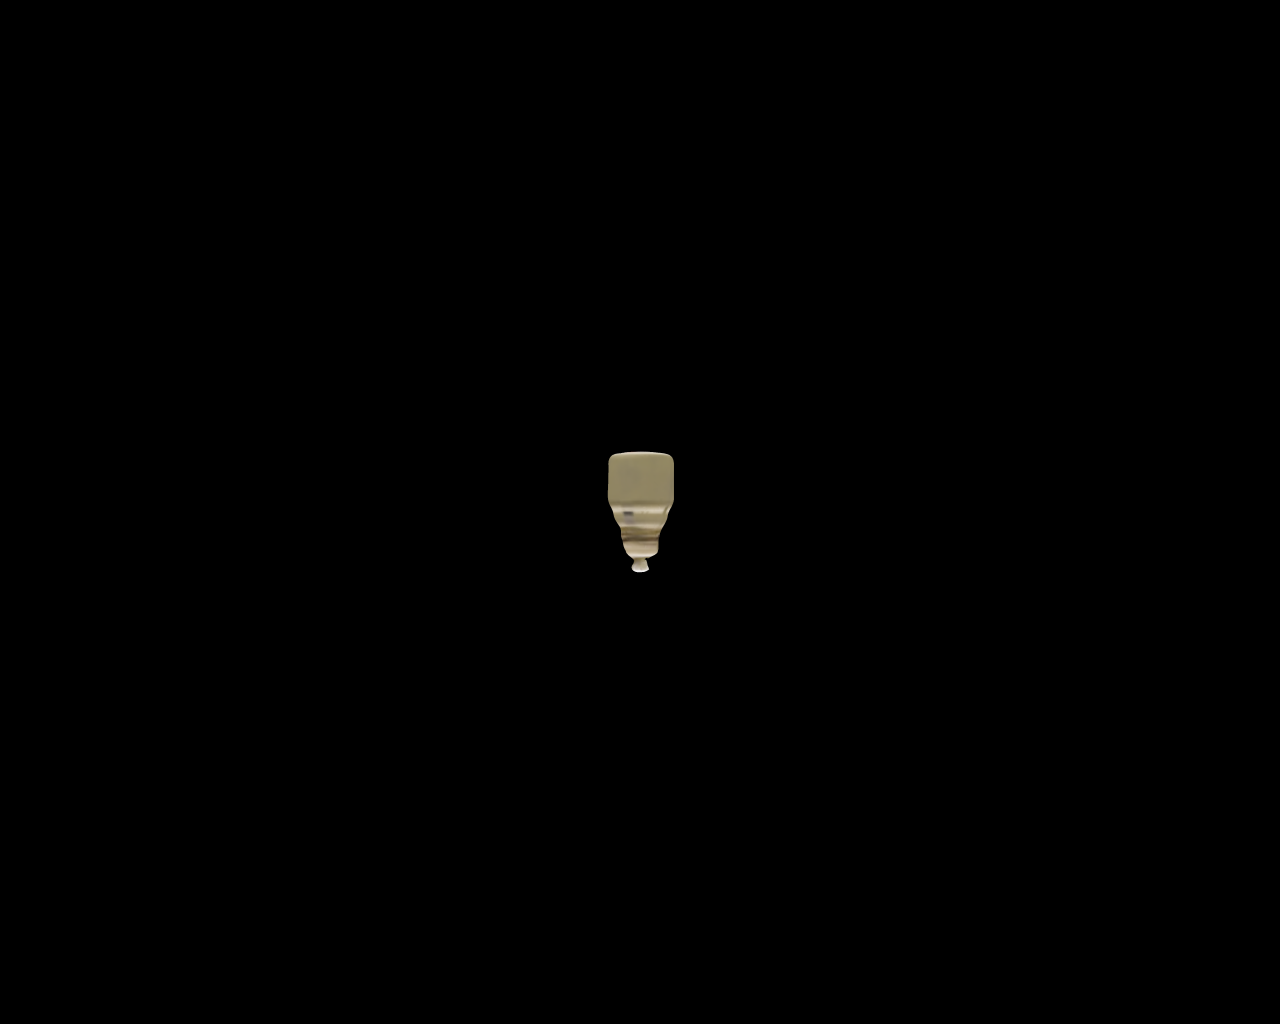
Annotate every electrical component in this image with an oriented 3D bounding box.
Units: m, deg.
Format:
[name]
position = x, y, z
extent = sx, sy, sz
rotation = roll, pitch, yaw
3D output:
[electrical component]
position = 0.001, -0.003, 0.650
extent = 0.040, 0.078, 0.040
rotation = 0, 0, 0
